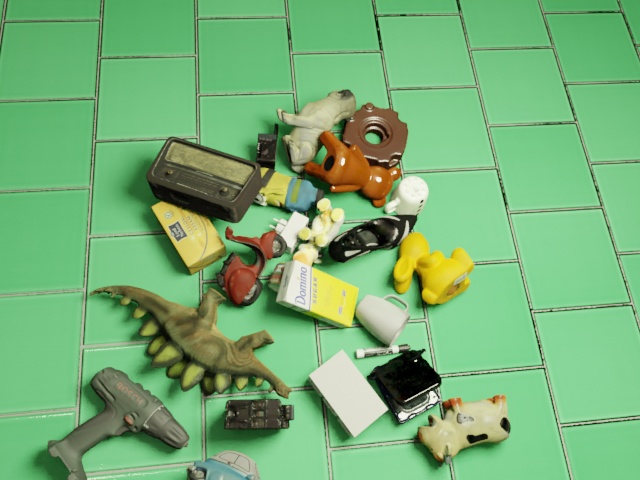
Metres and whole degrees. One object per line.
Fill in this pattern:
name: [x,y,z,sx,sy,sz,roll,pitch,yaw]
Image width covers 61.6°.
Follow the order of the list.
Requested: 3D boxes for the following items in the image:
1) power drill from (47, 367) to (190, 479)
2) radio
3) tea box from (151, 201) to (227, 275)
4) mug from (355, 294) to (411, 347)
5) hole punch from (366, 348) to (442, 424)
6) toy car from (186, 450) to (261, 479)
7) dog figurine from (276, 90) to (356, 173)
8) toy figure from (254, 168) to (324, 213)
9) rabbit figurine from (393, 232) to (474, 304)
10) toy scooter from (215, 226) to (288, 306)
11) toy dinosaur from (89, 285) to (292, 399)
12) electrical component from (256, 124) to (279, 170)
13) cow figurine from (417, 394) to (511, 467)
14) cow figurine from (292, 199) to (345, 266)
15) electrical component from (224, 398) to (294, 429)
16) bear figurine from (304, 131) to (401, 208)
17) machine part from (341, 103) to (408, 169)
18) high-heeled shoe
power drill: [-0.399,0.377,1.041,0.207,0.086,0.232,-43,77,-14]
radio: [-0.253,-0.130,1.176,0.230,0.073,0.131,18,61,11]
tea box: [-0.293,-0.020,1.209,0.098,0.068,0.170,-32,76,-17]
mug: [0.138,0.160,1.172,0.107,0.080,0.109,32,63,16]
hole punch: [0.185,0.305,1.124,0.142,0.092,0.116,-25,40,-12]
toy car: [-0.170,0.459,1.026,0.162,0.109,0.103,22,46,15]
dog figurine: [0.006,-0.263,1.295,0.191,0.172,0.121,-13,30,-9]
toy figure: [-0.079,-0.114,1.258,0.180,0.082,0.089,9,55,4]
rabbit figurine: [0.237,0.062,1.215,0.162,0.121,0.173,-33,61,-6]
toy scooter: [-0.167,0.045,1.161,0.135,0.075,0.184,32,85,-20]
toy dinosaur: [-0.260,0.196,1.112,0.472,0.105,0.198,34,73,13]
electrical component: [-0.127,-0.226,1.299,0.048,0.074,0.119,3,73,-4]
cow figurine: [0.293,0.387,1.097,0.195,0.085,0.127,-3,63,-7]
cow figurine: [-0.005,-0.004,1.222,0.068,0.098,0.167,31,85,14]
electrical component: [-0.117,0.343,1.059,0.134,0.115,0.058,1,73,-5]
bear figurine: [0.084,-0.162,1.268,0.195,0.120,0.132,13,20,-39]
machine part: [0.136,-0.257,1.344,0.179,0.056,0.179,2,70,-5]
high-heeled shoe: [0.126,-0.019,1.203,0.249,0.145,0.086,-30,76,-13]
